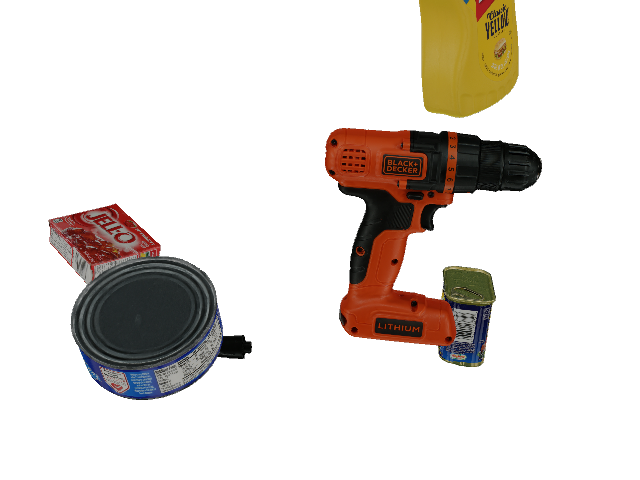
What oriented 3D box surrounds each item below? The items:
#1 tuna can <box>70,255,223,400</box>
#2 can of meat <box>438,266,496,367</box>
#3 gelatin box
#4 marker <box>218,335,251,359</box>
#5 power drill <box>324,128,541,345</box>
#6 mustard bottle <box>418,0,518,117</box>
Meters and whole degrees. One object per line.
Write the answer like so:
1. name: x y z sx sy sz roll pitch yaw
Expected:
1. tuna can: -0.101 0.051 0.630 0.086 0.086 0.034 0 -44 7
2. can of meat: 0.166 0.087 1.232 0.057 0.084 0.102 6 20 2
3. gelatin box: -0.205 0.003 1.008 0.073 0.030 0.089 -16 39 -34
4. marker: -0.114 0.083 0.836 0.121 0.020 0.020 1 0 4
5. power drill: 0.091 -0.004 0.932 0.184 0.188 0.057 6 17 4
6. mustard bottle: 0.107 -0.193 0.776 0.058 0.191 0.096 18 40 36
